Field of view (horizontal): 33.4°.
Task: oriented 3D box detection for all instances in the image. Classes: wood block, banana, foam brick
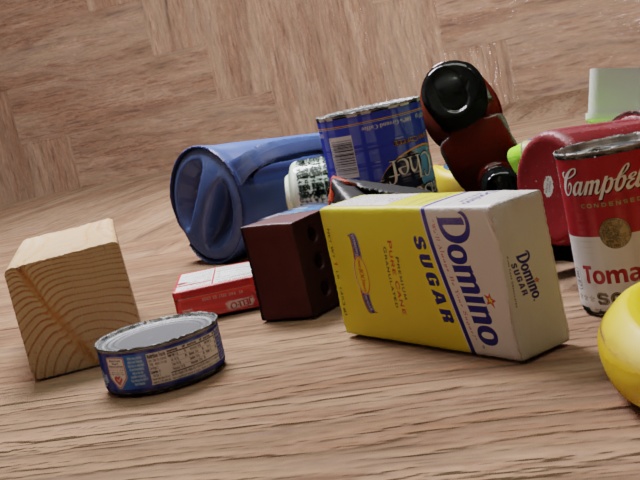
[{"bbox_3d":[-0.206,0.043,0.905,0.090,0.091,0.206,-15,9,-10],"label":"wood block"},{"bbox_3d":[0.170,0.051,0.524,0.069,0.037,0.197,7,13,7],"label":"banana"},{"bbox_3d":[-0.020,0.019,0.842,0.051,0.078,0.052,-8,9,36],"label":"foam brick"}]

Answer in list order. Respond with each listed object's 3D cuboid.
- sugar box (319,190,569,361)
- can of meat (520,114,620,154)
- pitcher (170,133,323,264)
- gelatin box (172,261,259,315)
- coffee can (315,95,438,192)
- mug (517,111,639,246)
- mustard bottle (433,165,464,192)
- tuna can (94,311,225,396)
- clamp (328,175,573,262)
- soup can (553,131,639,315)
[{"bbox_3d":[0.071,0.018,0.667,0.048,0.093,0.176,-18,10,-29],"label":"sugar box"},{"bbox_3d":[0.210,-0.042,0.853,0.084,0.102,0.057,-12,-32,22],"label":"can of meat"},{"bbox_3d":[-0.038,-0.066,1.243,0.242,0.145,0.149,-16,24,-40],"label":"pitcher"},{"bbox_3d":[-0.088,0.045,0.933,0.073,0.030,0.089,-11,9,-2],"label":"gelatin box"},{"bbox_3d":[0.060,-0.059,1.021,0.103,0.140,0.103,-12,9,2],"label":"coffee can"},{"bbox_3d":[0.198,-0.043,0.739,0.081,0.093,0.117,-9,-4,-25],"label":"mug"},{"bbox_3d":[0.179,-0.062,1.153,0.192,0.058,0.096,-11,6,13],"label":"mustard bottle"},{"bbox_3d":[-0.109,0.077,0.734,0.086,0.034,0.086,-12,9,2],"label":"tuna can"},{"bbox_3d":[0.098,-0.006,0.791,0.164,0.036,0.210,-15,31,-43],"label":"clamp"},{"bbox_3d":[0.187,-0.011,0.661,0.068,0.102,0.068,-12,8,2],"label":"soup can"}]
